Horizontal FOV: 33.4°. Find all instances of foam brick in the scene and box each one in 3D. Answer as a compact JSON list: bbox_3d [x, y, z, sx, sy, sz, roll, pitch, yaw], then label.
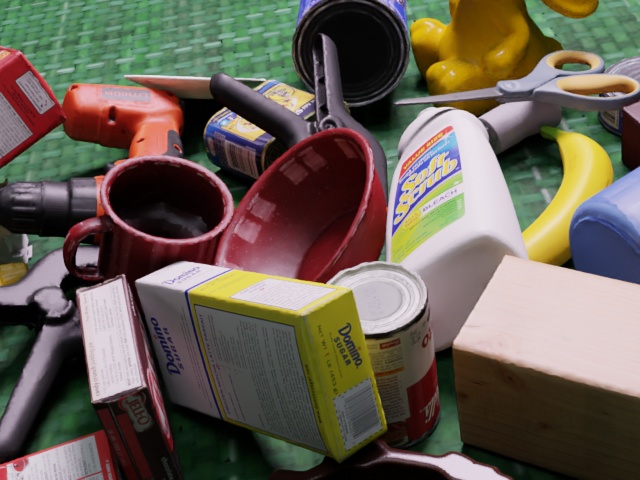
[{"bbox_3d":[0.275,-0.071,0.822,0.053,0.051,0.078,-19,40,-11],"label":"foam brick"}]

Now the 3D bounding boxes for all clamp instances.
[{"bbox_3d":[-0.190,0.064,0.755,0.209,0.036,0.165,-21,59,-34],"label":"clamp"},{"bbox_3d":[-0.009,-0.082,0.842,0.120,0.039,0.171,-20,71,-22],"label":"clamp"}]

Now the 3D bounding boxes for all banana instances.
[{"bbox_3d":[0.181,-0.025,0.804,0.070,0.037,0.197,-6,35,32],"label":"banana"}]

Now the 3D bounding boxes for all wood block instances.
[{"bbox_3d":[0.191,0.089,0.617,0.206,0.090,0.090,13,44,27],"label":"wood block"}]

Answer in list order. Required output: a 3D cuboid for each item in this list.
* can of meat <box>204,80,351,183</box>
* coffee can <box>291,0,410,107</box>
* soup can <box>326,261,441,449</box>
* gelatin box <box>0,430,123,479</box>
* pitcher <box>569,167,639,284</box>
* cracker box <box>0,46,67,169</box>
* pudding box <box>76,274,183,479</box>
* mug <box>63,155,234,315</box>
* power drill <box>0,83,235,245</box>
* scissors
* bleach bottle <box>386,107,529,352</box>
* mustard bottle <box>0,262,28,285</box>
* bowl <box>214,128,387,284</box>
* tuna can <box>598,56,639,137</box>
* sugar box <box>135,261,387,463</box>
[{"bbox_3d":[-0.037,-0.090,0.913,0.084,0.057,0.102,26,50,39],"label":"can of meat"},{"bbox_3d":[0.029,-0.195,0.971,0.103,0.103,0.140,-6,29,6],"label":"coffee can"},{"bbox_3d":[0.038,0.072,0.662,0.068,0.102,0.068,-6,38,5],"label":"soup can"},{"bbox_3d":[-0.164,0.164,0.653,0.089,0.030,0.073,-18,40,-9],"label":"gelatin box"},{"bbox_3d":[0.294,-0.029,0.701,0.242,0.149,0.145,-27,48,-15],"label":"pitcher"},{"bbox_3d":[-0.315,-0.066,0.839,0.213,0.072,0.164,-41,27,-13],"label":"cracker box"},{"bbox_3d":[-0.123,0.092,0.684,0.039,0.090,0.113,-17,39,-8],"label":"pudding box"},{"bbox_3d":[-0.124,0.002,0.751,0.117,0.082,0.093,-13,49,-31],"label":"mug"},{"bbox_3d":[-0.171,-0.060,0.874,0.184,0.057,0.188,4,36,-18],"label":"power drill"},{"bbox_3d":[0.158,-0.130,0.869,0.201,0.016,0.096,2,36,-1],"label":"scissors"},{"bbox_3d":[0.089,-0.030,0.798,0.103,0.068,0.251,-38,24,20],"label":"bleach bottle"},{"bbox_3d":[-0.310,0.056,0.796,0.191,0.058,0.096,-19,38,-11],"label":"mustard bottle"},{"bbox_3d":[-0.005,0.001,0.763,0.162,0.055,0.162,-34,37,30],"label":"bowl"},{"bbox_3d":[0.278,-0.120,0.896,0.086,0.034,0.086,-6,39,5],"label":"tuna can"},{"bbox_3d":[-0.041,0.068,0.648,0.048,0.093,0.177,-25,20,-33],"label":"sugar box"}]
